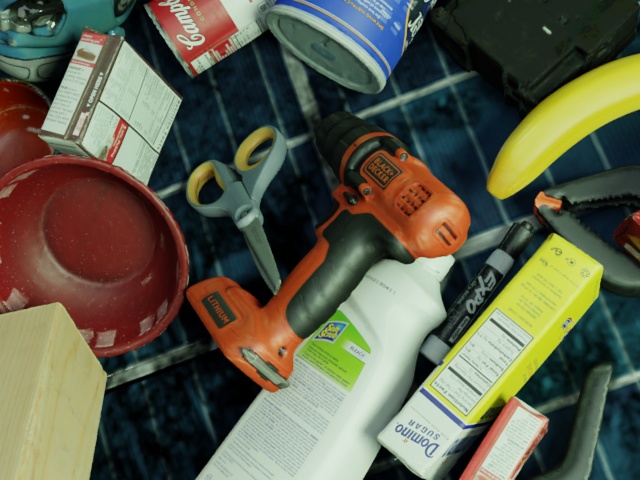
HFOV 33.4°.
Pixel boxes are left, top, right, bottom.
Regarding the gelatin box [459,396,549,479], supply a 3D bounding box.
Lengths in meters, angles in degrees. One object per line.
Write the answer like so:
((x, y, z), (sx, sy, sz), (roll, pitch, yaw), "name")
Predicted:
((0.117, 0.143, 0.691), (0.030, 0.089, 0.073), (32, 84, 16), "gelatin box")

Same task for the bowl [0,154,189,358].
((-0.171, 0.005, 0.790), (0.162, 0.055, 0.162), (2, 114, 5), "bowl")

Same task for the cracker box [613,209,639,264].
((0.322, -0.028, 0.671), (0.213, 0.072, 0.164), (-45, 76, -5), "cracker box")

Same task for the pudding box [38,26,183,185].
((-0.155, -0.094, 0.807), (0.039, 0.113, 0.090), (15, 78, 19), "pudding box")

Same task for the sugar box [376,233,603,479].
((0.115, 0.082, 0.707), (0.048, 0.093, 0.176), (37, 86, 20), "sugar box")

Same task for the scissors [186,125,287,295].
((-0.039, -0.031, 0.753), (0.096, 0.016, 0.202), (-45, 32, -6), "scissors")

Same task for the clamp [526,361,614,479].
((0.183, 0.178, 0.694), (0.120, 0.039, 0.171), (36, 89, 25), "clamp")

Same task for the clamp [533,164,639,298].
((0.248, 0.011, 0.726), (0.210, 0.036, 0.164), (9, 76, 11), "clamp")

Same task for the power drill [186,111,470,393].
((-0.005, 0.001, 0.747), (0.187, 0.057, 0.185), (-45, 35, 3), "power drill")

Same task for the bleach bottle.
((0.015, 0.109, 0.732), (0.103, 0.068, 0.251), (31, 82, 40), "bleach bottle")

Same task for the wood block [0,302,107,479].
((-0.213, 0.153, 0.715), (0.091, 0.090, 0.206), (-13, 41, 10), "wood block")

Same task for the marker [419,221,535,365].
((0.113, 0.036, 0.759), (0.020, 0.020, 0.121), (36, 85, 19), "marker")

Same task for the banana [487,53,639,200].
((0.203, -0.088, 0.737), (0.197, 0.037, 0.069), (-17, 91, -3), "banana")

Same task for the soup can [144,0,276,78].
((-0.077, -0.183, 0.838), (0.102, 0.068, 0.068), (-33, 70, 1), "soup can")

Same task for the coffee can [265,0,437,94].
((0.039, -0.195, 0.796), (0.103, 0.102, 0.140), (30, 83, 18), "coffee can")
